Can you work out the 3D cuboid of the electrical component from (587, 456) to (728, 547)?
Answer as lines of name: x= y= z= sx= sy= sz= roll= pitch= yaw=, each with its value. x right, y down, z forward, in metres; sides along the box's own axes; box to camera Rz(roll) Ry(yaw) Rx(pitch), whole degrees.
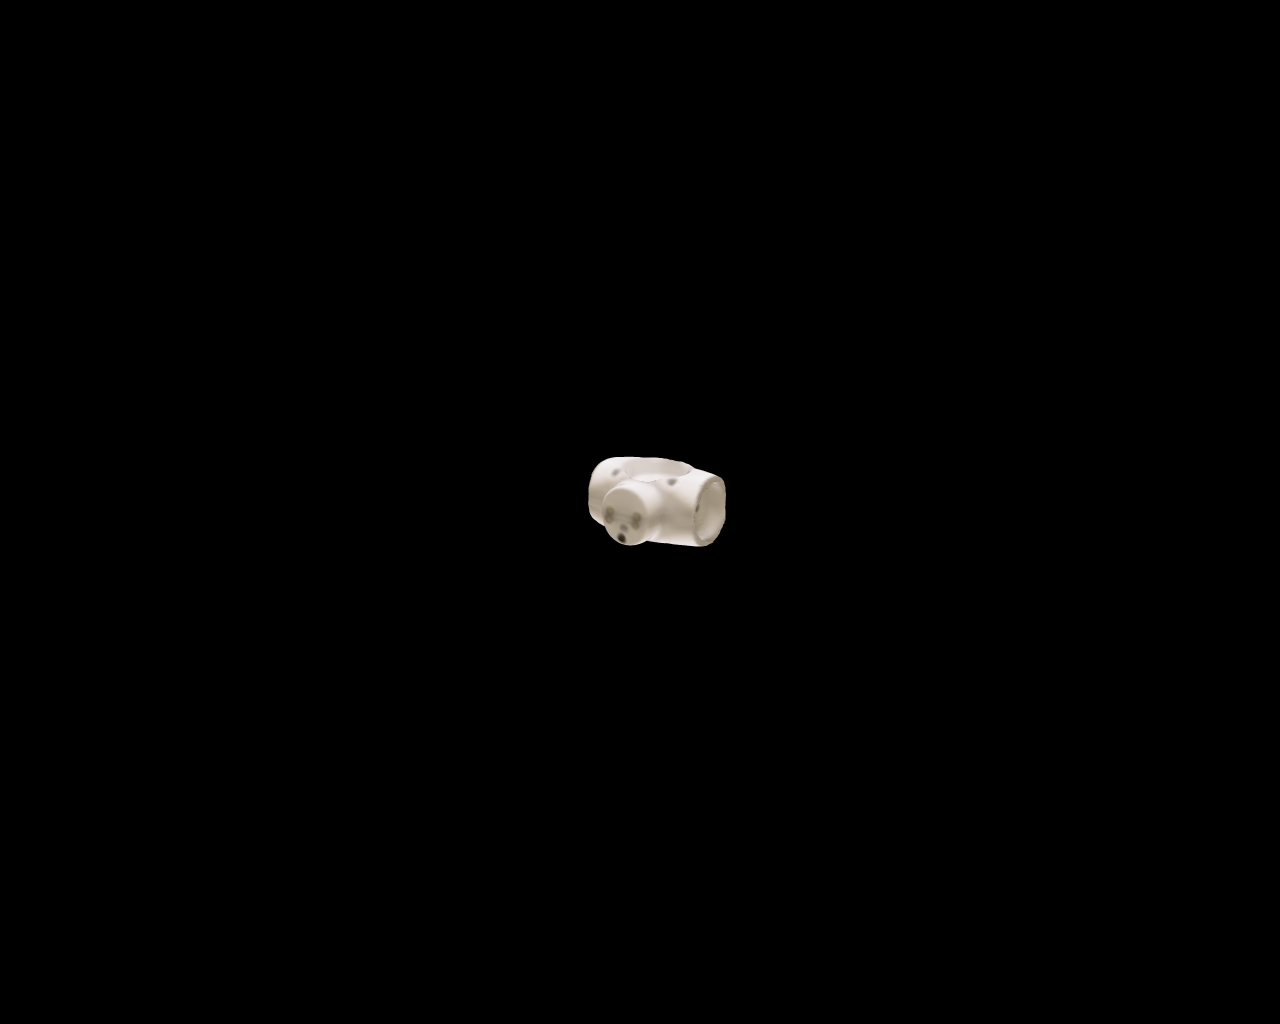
electrical component: x=0.001 y=-0.003 z=0.650 sx=0.077 sy=0.044 sz=0.079 roll=12 pitch=23 yaw=31
